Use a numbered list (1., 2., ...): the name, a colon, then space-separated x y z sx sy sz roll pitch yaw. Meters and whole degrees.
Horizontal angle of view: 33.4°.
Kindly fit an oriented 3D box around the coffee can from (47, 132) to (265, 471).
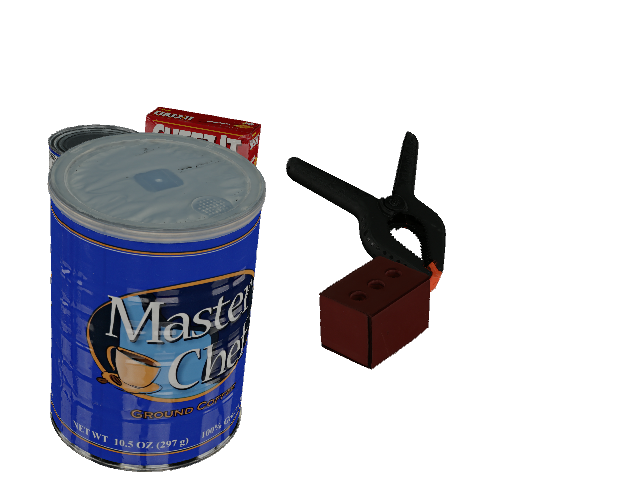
1. coffee can: -0.085 0.030 0.541 0.102 0.140 0.103 6 30 -4

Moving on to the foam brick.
1. foam brick: 0.043 0.055 0.841 0.053 0.051 0.078 21 36 35

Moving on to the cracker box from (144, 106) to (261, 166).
1. cracker box: -0.186 -0.080 1.608 0.164 0.214 0.072 10 20 6

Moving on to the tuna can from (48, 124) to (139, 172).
1. tuna can: -0.190 -0.070 0.919 0.086 0.034 0.086 5 25 -2

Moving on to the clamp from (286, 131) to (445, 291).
1. clamp: 0.064 -0.031 1.153 0.164 0.210 0.036 -9 -36 -19
